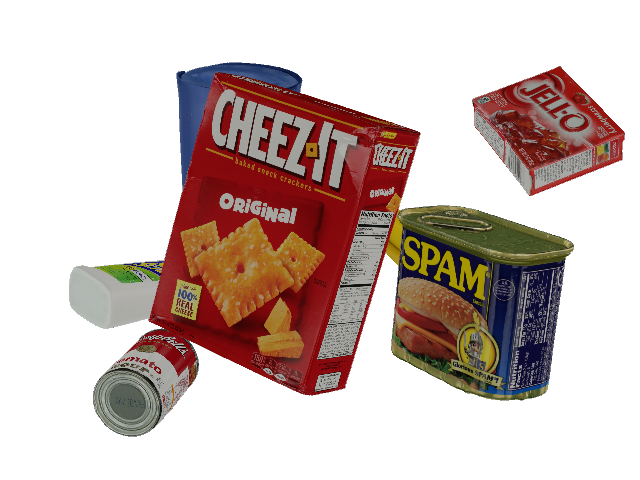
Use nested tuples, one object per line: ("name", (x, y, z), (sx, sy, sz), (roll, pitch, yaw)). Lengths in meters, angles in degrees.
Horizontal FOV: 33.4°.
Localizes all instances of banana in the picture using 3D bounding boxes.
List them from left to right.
("banana", (0.104, 0.007, 1.185), (0.069, 0.037, 0.198), (2, 24, -33))

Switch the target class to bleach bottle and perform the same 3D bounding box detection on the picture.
("bleach bottle", (-0.212, 0.060, 1.468), (0.250, 0.068, 0.103), (-10, 26, -44))

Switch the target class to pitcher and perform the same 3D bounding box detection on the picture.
("pitcher", (-0.083, -0.065, 1.159), (0.145, 0.243, 0.149), (0, 22, -9))

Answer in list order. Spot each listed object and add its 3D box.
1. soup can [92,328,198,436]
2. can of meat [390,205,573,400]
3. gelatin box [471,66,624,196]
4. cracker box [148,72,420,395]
("soup can", (-0.163, 0.132, 1.000), (0.068, 0.068, 0.102), (0, 16, 14))
("can of meat", (0.085, 0.033, 0.592), (0.057, 0.084, 0.102), (-7, 18, -35))
("gelatin box", (0.159, -0.079, 0.753), (0.073, 0.030, 0.089), (-21, 46, -8))
("cracker box", (-0.034, -0.007, 0.839), (0.164, 0.214, 0.072), (22, 12, 31))
